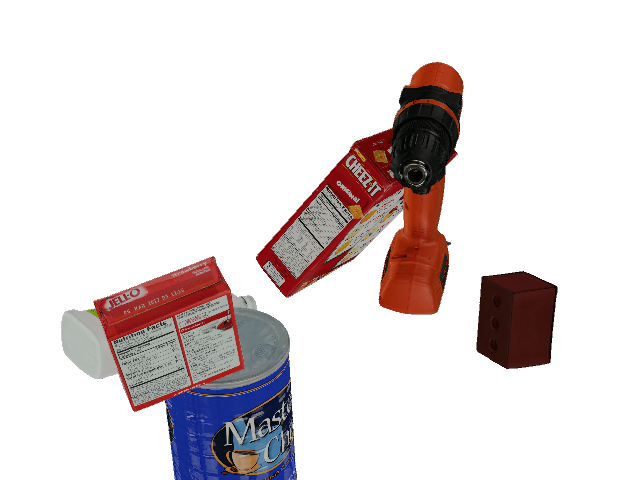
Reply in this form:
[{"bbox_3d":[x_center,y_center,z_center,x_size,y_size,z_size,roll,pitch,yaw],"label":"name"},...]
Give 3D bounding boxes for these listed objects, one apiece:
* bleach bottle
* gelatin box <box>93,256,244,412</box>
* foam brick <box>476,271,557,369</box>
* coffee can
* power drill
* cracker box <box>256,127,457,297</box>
[{"bbox_3d":[-0.195,0.106,1.362,0.250,0.068,0.103,-13,28,-38],"label":"bleach bottle"},{"bbox_3d":[-0.086,0.055,0.620,0.073,0.030,0.089,-21,-35,-13],"label":"gelatin box"},{"bbox_3d":[0.183,0.074,0.998,0.051,0.078,0.053,-7,18,-26],"label":"foam brick"},{"bbox_3d":[-0.073,0.139,0.858,0.103,0.140,0.103,-2,29,1],"label":"coffee can"},{"bbox_3d":[0.084,-0.035,0.882,0.057,0.188,0.184,9,32,9],"label":"power drill"},{"bbox_3d":[0.040,-0.042,1.255,0.214,0.072,0.163,-48,-12,35],"label":"cracker box"}]
